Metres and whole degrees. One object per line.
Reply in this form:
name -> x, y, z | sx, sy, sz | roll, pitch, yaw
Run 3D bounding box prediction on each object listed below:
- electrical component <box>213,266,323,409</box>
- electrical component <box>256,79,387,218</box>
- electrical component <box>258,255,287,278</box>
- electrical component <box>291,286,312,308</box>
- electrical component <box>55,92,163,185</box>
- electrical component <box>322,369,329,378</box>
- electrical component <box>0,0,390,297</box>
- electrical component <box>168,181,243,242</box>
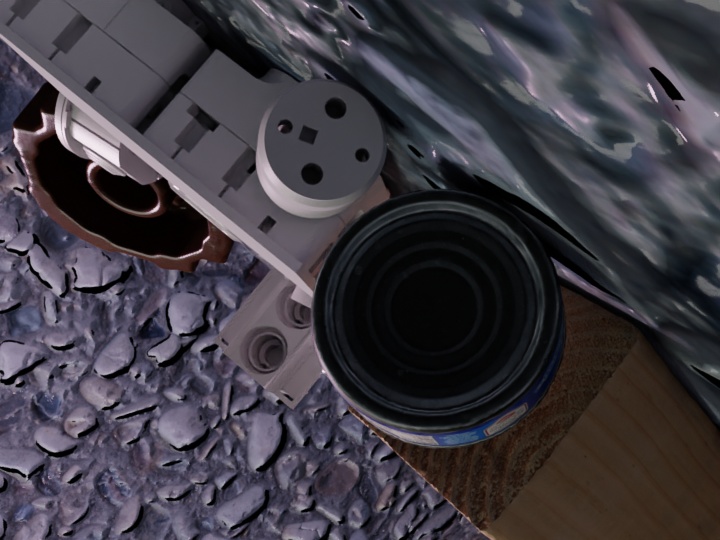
electrical component -> -0.036, 0.031, 0.786 | 0.079, 0.121, 0.063 | 38, 178, 19
electrical component -> -0.015, -0.043, 0.388 | 0.045, 0.045, 0.055 | 40, 175, -4
electrical component -> -0.021, -0.017, 0.629 | 0.055, 0.066, 0.048 | 32, 142, -12
electrical component -> 0.016, 0.039, 0.578 | 0.052, 0.073, 0.138 | 23, 176, 46
electrical component -> -0.130, -0.093, 0.616 | 0.051, 0.080, 0.080 | 32, 173, 19
electrical component -> 0.049, 0.073, 0.721 | 0.109, 0.056, 0.108 | 10, 159, 33
electrical component -> -0.070, -0.067, 0.489 | 0.186, 0.060, 0.105 | 38, 175, 13
electrical component -> -0.073, -0.056, 0.631 | 0.054, 0.059, 0.095 | 40, 176, -8
